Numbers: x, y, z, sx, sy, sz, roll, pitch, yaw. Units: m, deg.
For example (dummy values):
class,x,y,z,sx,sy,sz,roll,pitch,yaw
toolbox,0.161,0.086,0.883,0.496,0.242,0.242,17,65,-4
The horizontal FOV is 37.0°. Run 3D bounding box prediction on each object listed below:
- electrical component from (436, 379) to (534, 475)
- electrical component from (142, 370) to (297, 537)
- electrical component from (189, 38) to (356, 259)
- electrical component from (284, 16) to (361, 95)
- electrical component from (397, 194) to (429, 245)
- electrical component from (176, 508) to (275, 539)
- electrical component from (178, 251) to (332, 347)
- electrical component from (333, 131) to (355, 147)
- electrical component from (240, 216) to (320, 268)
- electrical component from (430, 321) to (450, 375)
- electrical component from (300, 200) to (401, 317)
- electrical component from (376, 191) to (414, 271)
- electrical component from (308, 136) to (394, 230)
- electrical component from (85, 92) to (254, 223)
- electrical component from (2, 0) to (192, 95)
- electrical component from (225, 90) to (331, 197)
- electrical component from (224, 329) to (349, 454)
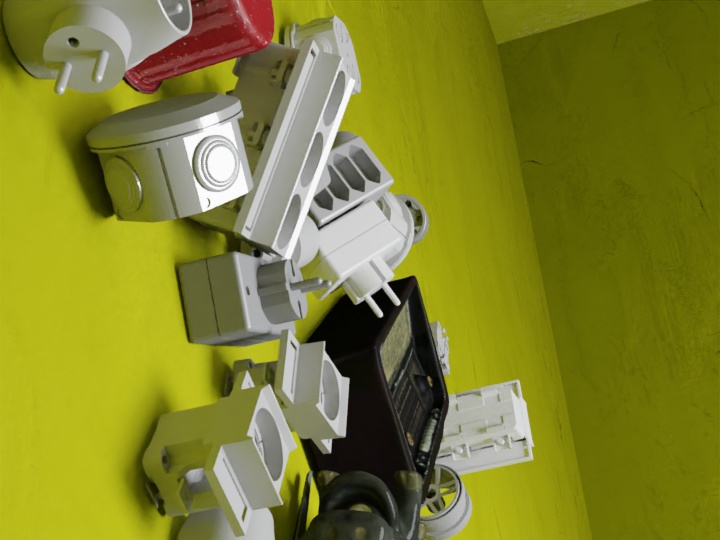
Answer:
class,x,y,z,sx,sy,sz,roll,pitch,yaw
electrical component,0.094,0.149,1.014,0.063,0.121,0.078,49,30,-56
electrical component,-0.071,0.092,0.539,0.081,0.064,0.042,-77,151,-61
electrical component,-0.056,-0.076,0.663,0.079,0.063,0.121,44,66,-76
electrical component,-0.035,-0.190,0.980,0.080,0.051,0.080,-14,90,-76
electrical component,0.047,-0.052,1.168,0.047,0.055,0.055,9,68,-79
electrical component,-0.062,0.167,0.543,0.077,0.043,0.079,-87,159,-50
electrical component,-0.055,0.015,0.649,0.083,0.076,0.047,19,59,-74
electrical component,-0.015,-0.099,0.994,0.065,0.044,0.044,-94,164,-51
electrical component,-0.058,-0.016,0.735,0.081,0.043,0.043,-34,110,-75
electrical component,0.054,0.081,1.042,0.081,0.064,0.042,-88,160,-49
electrical component,0.000,0.000,0.807,0.066,0.047,0.076,-32,83,-33
electrical component,0.002,-0.036,0.920,0.051,0.080,0.080,36,42,-61
electrical component,-0.030,-0.053,0.837,0.083,0.075,0.047,-32,82,-37
electrical component,-0.096,-0.059,0.555,0.080,0.080,0.051,-66,145,-68
electrical component,-0.123,-0.108,0.497,0.079,0.077,0.044,-90,160,-43
electrical component,-0.067,-0.091,0.737,0.061,0.062,0.096,-54,129,-72
electrical component,-0.045,0.077,0.656,0.081,0.064,0.042,62,24,-48
